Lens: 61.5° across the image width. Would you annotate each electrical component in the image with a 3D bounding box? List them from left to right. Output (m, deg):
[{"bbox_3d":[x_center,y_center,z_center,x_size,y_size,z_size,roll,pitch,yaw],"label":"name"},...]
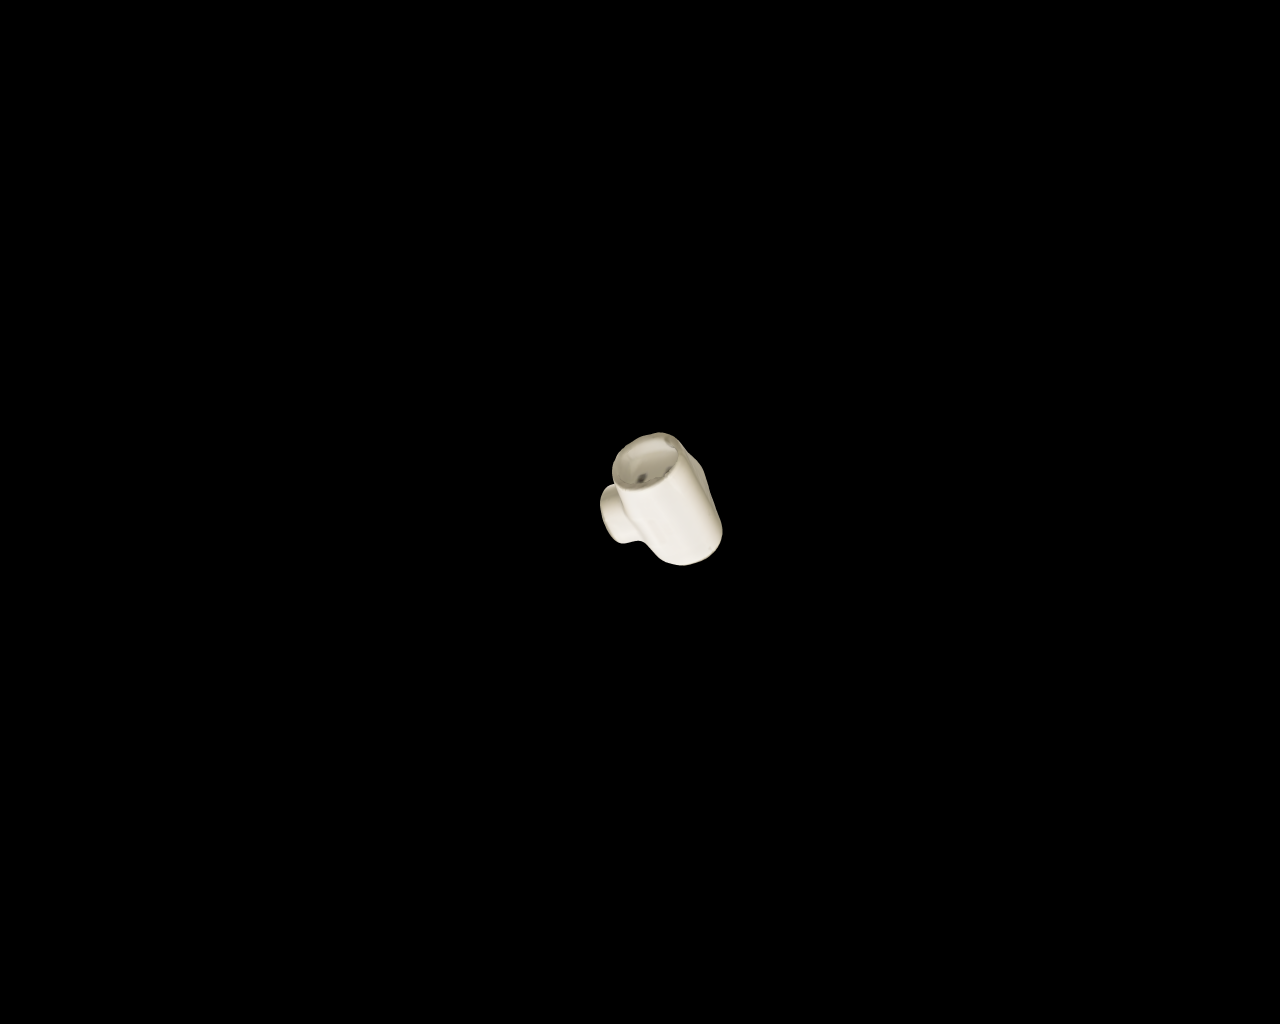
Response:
[{"bbox_3d":[0.001,-0.003,0.650,0.079,0.043,0.077,-14,-42,16],"label":"electrical component"}]
